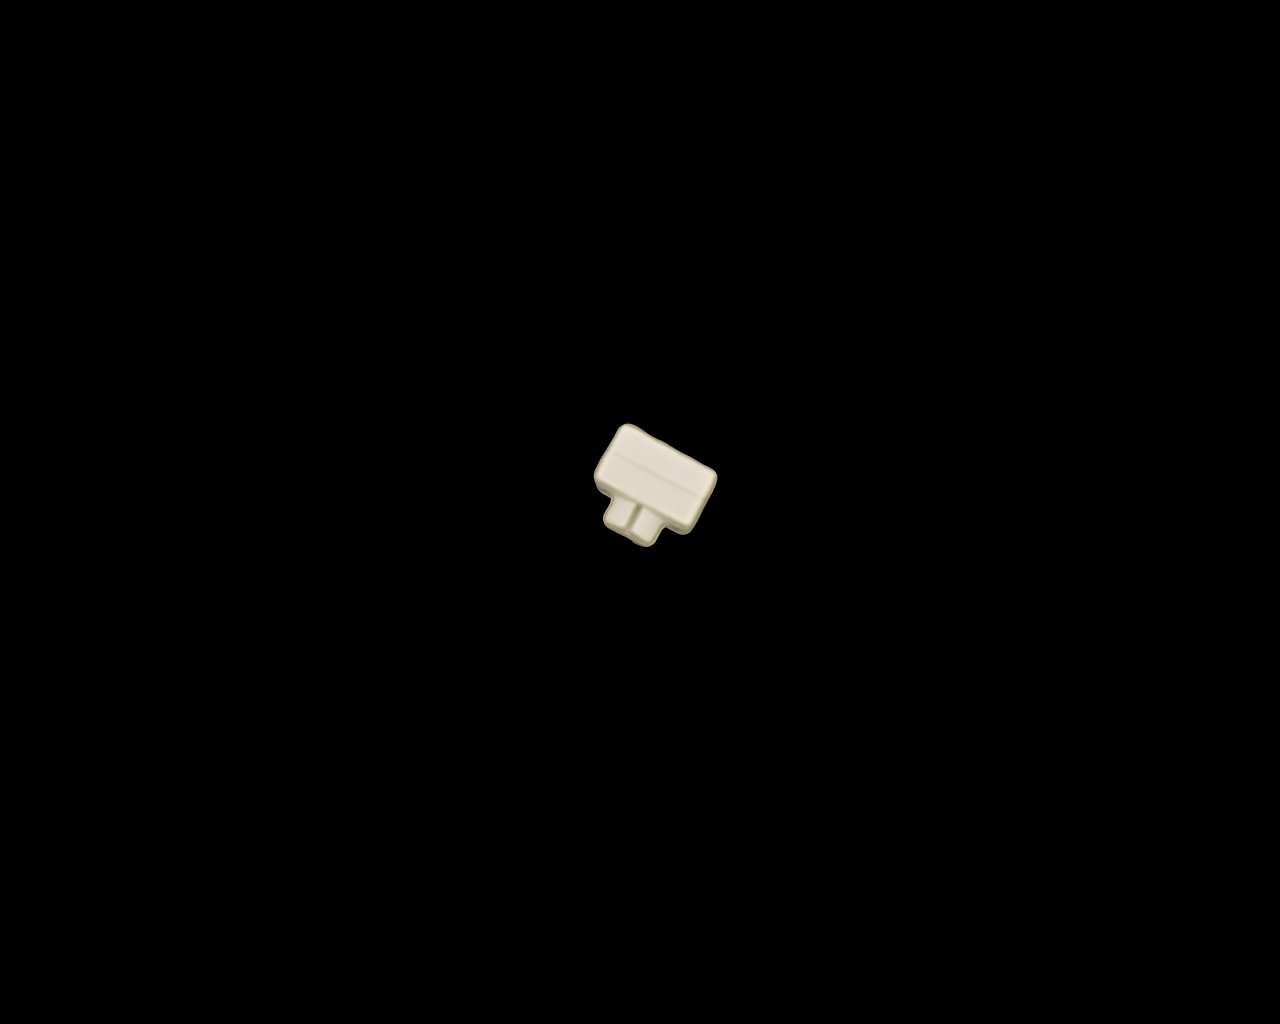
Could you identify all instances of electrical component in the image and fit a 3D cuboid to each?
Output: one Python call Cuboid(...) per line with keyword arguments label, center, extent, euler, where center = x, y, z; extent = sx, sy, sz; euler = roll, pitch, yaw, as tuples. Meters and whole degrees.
Cuboid(label="electrical component", center=(0.001, -0.003, 0.650), extent=(0.066, 0.077, 0.047), euler=(28, -7, 4))
